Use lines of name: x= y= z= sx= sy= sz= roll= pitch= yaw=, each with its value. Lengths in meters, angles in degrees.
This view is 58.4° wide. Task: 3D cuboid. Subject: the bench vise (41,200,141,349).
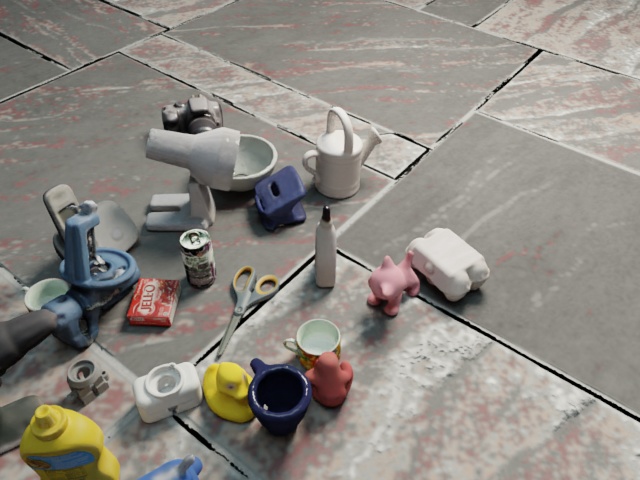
bench vise: x=-0.376 y=0.058 z=0.923 sx=0.121 sy=0.220 sz=0.207 roll=6 pitch=44 yaw=5

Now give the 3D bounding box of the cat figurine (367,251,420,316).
cat figurine: x=0.129 y=0.068 z=1.007 sx=0.067 sy=0.118 sz=0.128 roll=30 pitch=51 yaw=26

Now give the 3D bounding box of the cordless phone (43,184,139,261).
cordless phone: x=-0.420 y=-0.038 z=1.046 sx=0.094 sy=0.185 sz=0.148 roll=23 pitch=48 yaw=20

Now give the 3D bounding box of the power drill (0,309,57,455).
power drill: x=-0.451 y=0.203 z=0.781 sx=0.230 sy=0.208 sz=0.075 roll=-23 pitch=49 yaw=-23

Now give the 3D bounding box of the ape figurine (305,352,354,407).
ape figurine: x=0.014 y=0.206 z=0.880 sx=0.078 sy=0.092 sz=0.076 roll=2 pitch=44 yaw=0

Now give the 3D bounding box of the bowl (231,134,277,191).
bowl: x=-0.175 y=-0.158 z=1.257 sx=0.167 sy=0.075 sz=0.167 roll=1 pitch=44 yaw=-1

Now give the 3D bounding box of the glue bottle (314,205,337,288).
glue bottle: x=0.009 y=0.004 z=1.029 sx=0.037 sy=0.173 sz=0.078 roll=-4 pitch=45 yaw=-6

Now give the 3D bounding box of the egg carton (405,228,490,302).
egg carton: x=0.236 y=0.044 z=1.072 sx=0.107 sy=0.069 sz=0.150 roll=-26 pitch=51 yaw=-26

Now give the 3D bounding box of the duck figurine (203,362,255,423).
duck figurine: x=-0.136 y=0.217 z=0.867 sx=0.104 sy=0.086 sz=0.078 roll=35 pitch=53 yaw=29

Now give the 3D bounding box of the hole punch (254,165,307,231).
hole punch: x=-0.084 y=-0.089 z=1.179 sx=0.101 sy=0.091 sz=0.108 roll=-13 pitch=46 yaw=-15

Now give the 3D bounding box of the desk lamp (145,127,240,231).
desk lamp: x=-0.250 y=-0.123 z=1.119 sx=0.203 sy=0.214 sz=0.118 roll=-2 pitch=44 yaw=-4

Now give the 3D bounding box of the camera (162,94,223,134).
camera: x=-0.296 y=-0.272 z=1.350 sx=0.143 sy=0.101 sz=0.136 roll=-10 pitch=46 yaw=-12

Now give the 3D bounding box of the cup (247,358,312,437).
cup: x=-0.066 y=0.237 z=0.843 sx=0.092 sy=0.095 sz=0.117 roll=-28 pitch=52 yaw=-27

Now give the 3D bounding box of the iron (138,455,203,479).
iron: x=-0.249 y=0.349 z=0.687 sx=0.259 sy=0.141 sz=0.118 roll=-24 pitch=50 yaw=-24

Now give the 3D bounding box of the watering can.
watering can: x=0.047 y=-0.196 z=1.220 sx=0.100 sy=0.194 sz=0.173 roll=35 pitch=53 yaw=29
